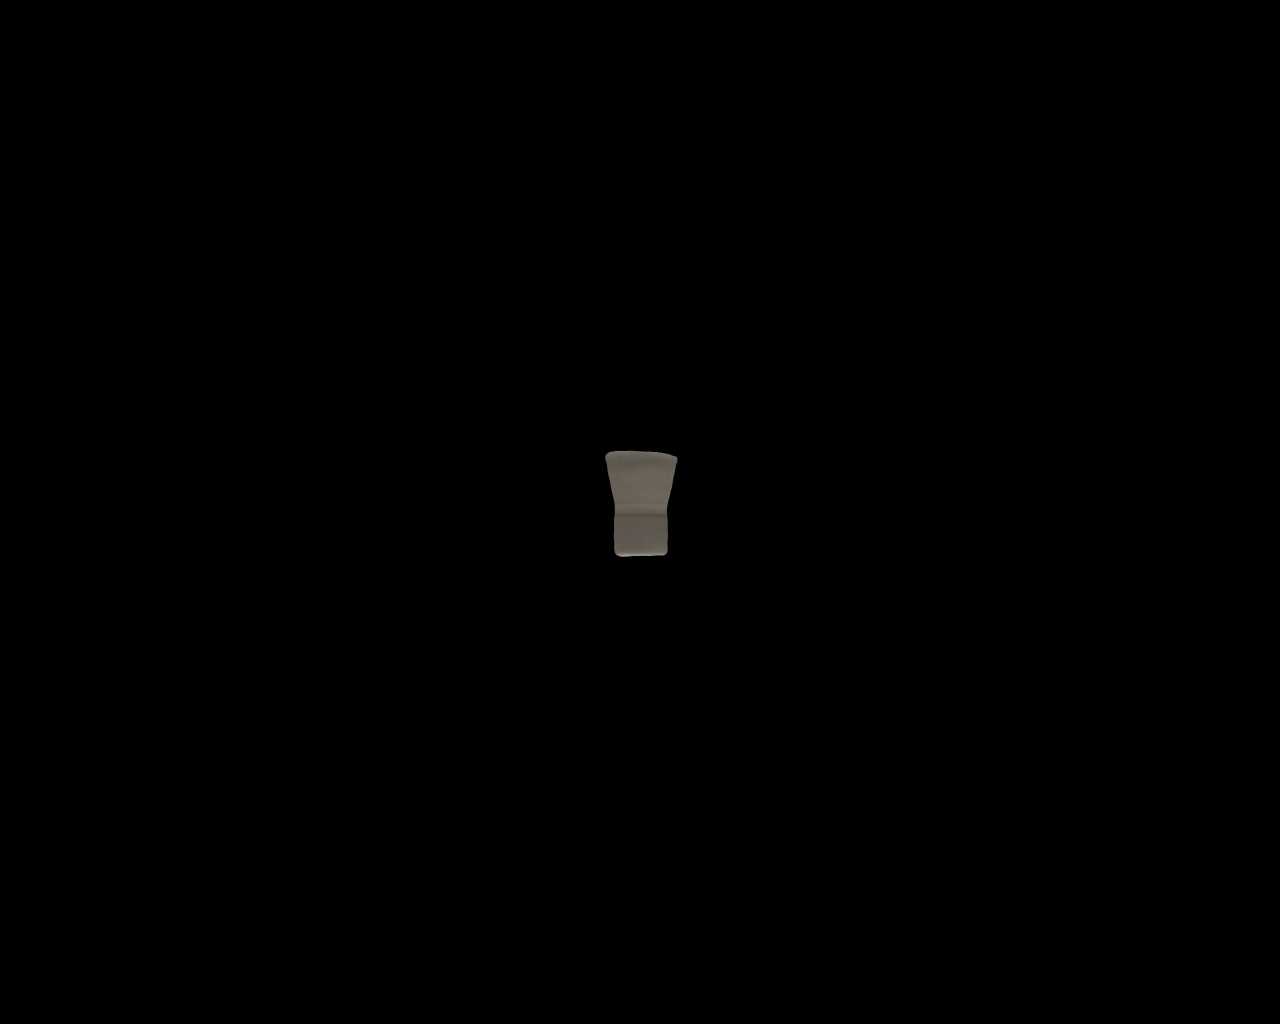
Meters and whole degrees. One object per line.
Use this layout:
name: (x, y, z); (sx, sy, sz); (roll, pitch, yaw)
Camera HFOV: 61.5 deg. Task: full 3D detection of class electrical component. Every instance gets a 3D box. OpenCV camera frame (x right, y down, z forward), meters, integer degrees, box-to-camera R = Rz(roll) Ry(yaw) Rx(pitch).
electrical component: (0.001, -0.003, 0.650); (0.044, 0.065, 0.044); (0, -3, 0)
